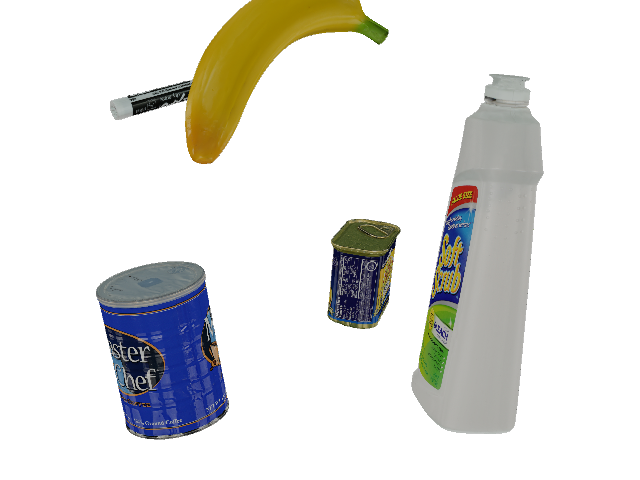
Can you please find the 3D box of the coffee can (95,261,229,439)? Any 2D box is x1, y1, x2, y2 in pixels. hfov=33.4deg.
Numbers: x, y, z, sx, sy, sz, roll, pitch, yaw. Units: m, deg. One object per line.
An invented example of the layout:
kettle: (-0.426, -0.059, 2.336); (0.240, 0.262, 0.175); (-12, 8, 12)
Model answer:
coffee can: (-0.149, 0.103, 1.016); (0.103, 0.140, 0.103); (-8, 18, 2)

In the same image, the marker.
marker: (-0.139, -0.137, 1.003); (0.120, 0.020, 0.020); (-20, 9, -26)

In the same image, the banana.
banana: (-0.029, -0.121, 0.675); (0.197, 0.069, 0.037); (-40, -2, -37)

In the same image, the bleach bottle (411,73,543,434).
bleach bottle: (0.118, 0.006, 0.771); (0.068, 0.251, 0.102); (3, 14, -9)

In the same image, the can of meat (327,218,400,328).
can of meat: (0.043, 0.033, 1.083); (0.057, 0.084, 0.102); (9, 19, 12)
